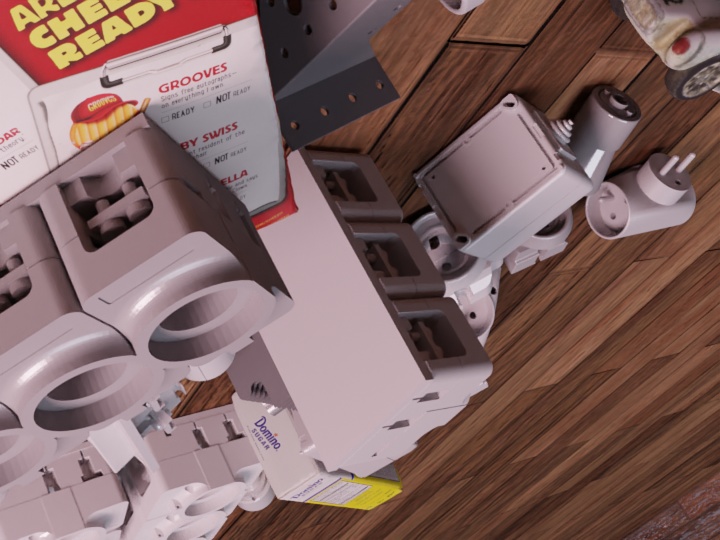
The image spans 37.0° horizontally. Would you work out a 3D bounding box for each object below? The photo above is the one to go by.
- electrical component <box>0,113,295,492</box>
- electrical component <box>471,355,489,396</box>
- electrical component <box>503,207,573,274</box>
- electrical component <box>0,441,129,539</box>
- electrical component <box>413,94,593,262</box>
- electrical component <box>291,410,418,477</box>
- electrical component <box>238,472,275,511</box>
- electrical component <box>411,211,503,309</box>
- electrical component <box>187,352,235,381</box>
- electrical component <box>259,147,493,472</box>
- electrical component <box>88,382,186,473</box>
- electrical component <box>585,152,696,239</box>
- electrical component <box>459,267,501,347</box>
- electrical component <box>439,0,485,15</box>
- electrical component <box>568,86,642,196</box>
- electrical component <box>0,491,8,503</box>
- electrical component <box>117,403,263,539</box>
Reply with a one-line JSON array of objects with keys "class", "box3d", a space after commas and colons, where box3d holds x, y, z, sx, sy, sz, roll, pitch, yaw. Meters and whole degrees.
[{"class": "electrical component", "box3d": [-0.111, 0.023, 0.407, 0.150, 0.061, 0.089, -32, 154, 6]}, {"class": "electrical component", "box3d": [0.068, 0.078, 0.819, 0.066, 0.048, 0.055, -29, 159, 0]}, {"class": "electrical component", "box3d": [0.122, -0.031, 0.758, 0.066, 0.048, 0.055, -24, 163, -12]}, {"class": "electrical component", "box3d": [-0.263, 0.194, 0.753, 0.186, 0.060, 0.105, -16, 152, -27]}, {"class": "electrical component", "box3d": [0.094, -0.057, 0.654, 0.096, 0.061, 0.061, -39, 154, 21]}, {"class": "electrical component", "box3d": [0.000, 0.107, 0.791, 0.061, 0.061, 0.096, -33, 143, 20]}, {"class": "electrical component", "box3d": [-0.098, 0.184, 0.938, 0.040, 0.040, 0.078, -26, 155, -7]}, {"class": "electrical component", "box3d": [0.057, -0.006, 0.720, 0.078, 0.058, 0.057, -28, 159, -3]}, {"class": "electrical component", "box3d": [-0.101, 0.032, 0.636, 0.043, 0.043, 0.081, -26, 156, -8]}, {"class": "electrical component", "box3d": [-0.004, 0.019, 0.587, 0.062, 0.150, 0.089, -2, 144, -45]}, {"class": "electrical component", "box3d": [-0.146, 0.063, 0.621, 0.063, 0.079, 0.121, -45, 161, -19]}, {"class": "electrical component", "box3d": [0.221, -0.061, 0.807, 0.077, 0.044, 0.079, -11, 150, -35]}, {"class": "electrical component", "box3d": [0.054, 0.025, 0.769, 0.079, 0.077, 0.044, 16, 177, -8]}, {"class": "electrical component", "box3d": [0.054, -0.141, 0.476, 0.046, 0.040, 0.040, -32, 156, -8]}, {"class": "electrical component", "box3d": [0.150, -0.085, 0.689, 0.044, 0.044, 0.065, -11, 145, -35]}, {"class": "electrical component", "box3d": [-0.247, 0.127, 0.668, 0.040, 0.040, 0.046, -32, 150, 5]}, {"class": "electrical component", "box3d": [-0.143, 0.177, 0.849, 0.089, 0.061, 0.150, -11, 150, -35]}]
